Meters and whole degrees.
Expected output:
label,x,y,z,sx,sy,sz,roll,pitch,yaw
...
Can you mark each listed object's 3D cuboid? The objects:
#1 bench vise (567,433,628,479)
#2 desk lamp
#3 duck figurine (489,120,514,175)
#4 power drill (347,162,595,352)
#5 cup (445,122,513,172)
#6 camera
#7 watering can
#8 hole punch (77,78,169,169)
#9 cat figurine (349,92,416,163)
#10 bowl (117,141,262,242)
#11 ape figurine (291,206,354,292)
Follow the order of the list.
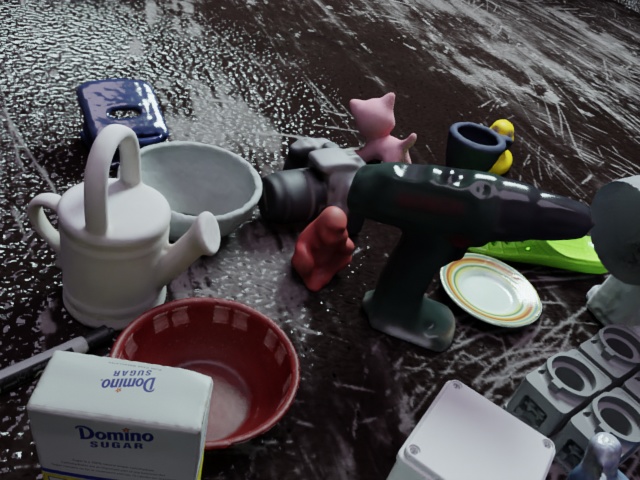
label,x,y,z,sx,sy,sz,roll,pitch,yaw
bench vise,0.160,0.224,0.329,0.122,0.220,0.206,-20,49,-38
desk lamp,0.409,0.021,0.688,0.204,0.213,0.117,0,39,-20
duck figurine,0.312,-0.172,1.010,0.077,0.086,0.105,20,37,7
power drill,0.130,0.015,0.600,0.229,0.208,0.076,19,37,5
cup,0.250,-0.130,0.925,0.118,0.095,0.091,-5,41,-25
camera,-0.017,-0.078,0.757,0.137,0.101,0.142,-10,44,-30
watering can,-0.183,-0.016,0.538,0.173,0.194,0.100,1,39,-19
hole punch,-0.265,-0.160,0.782,0.109,0.091,0.100,-14,46,-33
cat figurine,0.100,-0.171,0.905,0.067,0.118,0.127,-22,50,-39
bowl,-0.156,-0.047,0.688,0.167,0.075,0.167,10,37,-7
ape figurine,0.006,0.002,0.668,0.078,0.092,0.076,0,39,-20
